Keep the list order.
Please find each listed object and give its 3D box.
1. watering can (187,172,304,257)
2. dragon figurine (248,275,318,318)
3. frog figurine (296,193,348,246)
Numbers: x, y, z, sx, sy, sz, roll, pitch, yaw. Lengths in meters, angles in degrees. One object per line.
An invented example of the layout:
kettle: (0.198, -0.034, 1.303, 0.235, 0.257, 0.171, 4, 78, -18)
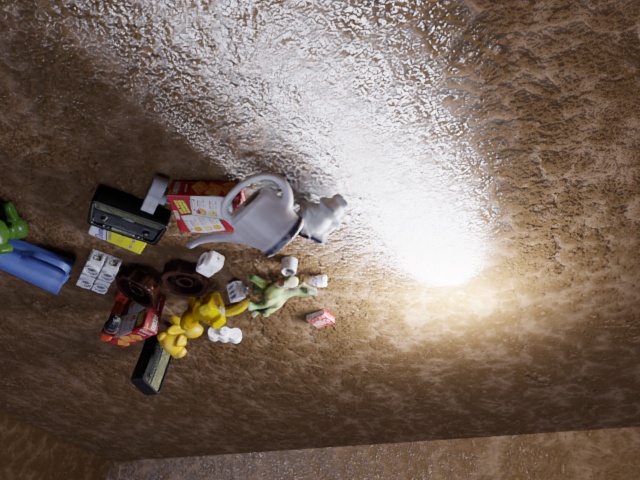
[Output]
watering can: (-0.195, -0.037, 1.448, 0.344, 0.106, 0.222, -42, 106, 18)
dragon figurine: (-0.128, 0.210, 1.867, 0.243, 0.124, 0.403, -3, 157, 4)
frog figurine: (0.005, -0.077, 1.526, 0.137, 0.124, 0.158, 28, 100, -13)
